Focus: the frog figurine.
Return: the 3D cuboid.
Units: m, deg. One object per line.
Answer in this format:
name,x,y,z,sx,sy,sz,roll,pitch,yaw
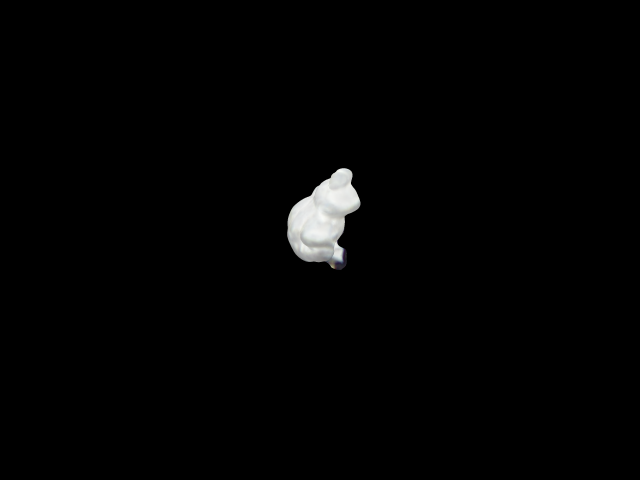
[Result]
frog figurine,0.003,-0.043,0.850,0.123,0.141,0.155,12,-38,10
